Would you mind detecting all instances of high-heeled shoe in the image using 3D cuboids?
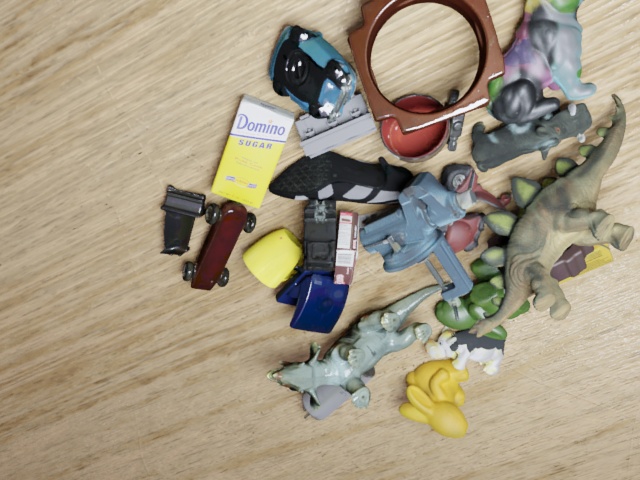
[{"bbox_3d":[0.045,-0.093,0.966,0.249,0.086,0.145,-8,153,22],"label":"high-heeled shoe"}]

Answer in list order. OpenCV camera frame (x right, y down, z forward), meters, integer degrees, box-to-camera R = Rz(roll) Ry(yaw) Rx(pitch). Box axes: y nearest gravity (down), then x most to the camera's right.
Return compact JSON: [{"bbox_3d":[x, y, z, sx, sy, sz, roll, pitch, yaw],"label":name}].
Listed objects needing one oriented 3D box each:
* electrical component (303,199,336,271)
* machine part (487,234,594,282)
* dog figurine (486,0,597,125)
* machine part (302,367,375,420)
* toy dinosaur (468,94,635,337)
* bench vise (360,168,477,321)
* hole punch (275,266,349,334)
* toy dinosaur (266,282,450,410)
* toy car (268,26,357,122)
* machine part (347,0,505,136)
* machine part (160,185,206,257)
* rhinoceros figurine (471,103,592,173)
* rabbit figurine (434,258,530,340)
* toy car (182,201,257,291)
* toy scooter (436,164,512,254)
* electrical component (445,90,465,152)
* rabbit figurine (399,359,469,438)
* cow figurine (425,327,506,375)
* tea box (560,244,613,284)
[{"bbox_3d":[-0.002,-0.003,0.961,0.058,0.134,0.115,4,77,-1],"label":"electrical component"},{"bbox_3d":[0.395,0.011,0.967,0.179,0.179,0.056,-29,125,14],"label":"machine part"},{"bbox_3d":[0.322,-0.308,0.815,0.192,0.108,0.219,-21,115,13],"label":"dog figurine"},{"bbox_3d":[0.040,0.320,1.189,0.079,0.079,0.243,36,114,-21],"label":"machine part"},{"bbox_3d":[0.385,-0.036,0.869,0.471,0.199,0.105,-50,131,0],"label":"toy dinosaur"},{"bbox_3d":[0.193,0.010,0.913,0.224,0.129,0.240,-28,103,27],"label":"bench vise"},{"bbox_3d":[-0.007,0.115,1.038,0.142,0.092,0.115,18,122,-39],"label":"hole punch"},{"bbox_3d":[0.086,0.210,1.082,0.405,0.192,0.131,-32,104,-26],"label":"toy dinosaur"},{"bbox_3d":[0.004,-0.254,0.826,0.103,0.162,0.109,-17,140,-46],"label":"toy car"},{"bbox_3d":[0.157,-0.273,0.802,0.202,0.087,0.200,-19,98,11],"label":"machine part"},{"bbox_3d":[-0.257,-0.031,0.993,0.084,0.039,0.138,13,118,-16],"label":"machine part"},{"bbox_3d":[0.344,-0.175,0.889,0.190,0.112,0.073,-19,118,18],"label":"rhinoceros figurine"},{"bbox_3d":[0.320,0.128,1.086,0.159,0.121,0.170,35,132,-28],"label":"rabbit figurine"},{"bbox_3d":[-0.193,0.012,1.012,0.089,0.053,0.202,10,123,-32],"label":"toy car"},{"bbox_3d":[0.273,-0.046,0.985,0.135,0.075,0.183,7,116,-10],"label":"toy scooter"},{"bbox_3d":[0.222,-0.199,0.895,0.021,0.063,0.093,2,120,-4],"label":"electrical component"},{"bbox_3d":[0.258,0.345,1.159,0.162,0.173,0.121,6,124,-11],"label":"rabbit figurine"},{"bbox_3d":[0.312,0.223,1.147,0.167,0.068,0.098,12,110,-13],"label":"cow figurine"},{"bbox_3d":[0.458,0.025,1.036,0.170,0.068,0.098,-25,119,11],"label":"tea box"}]
